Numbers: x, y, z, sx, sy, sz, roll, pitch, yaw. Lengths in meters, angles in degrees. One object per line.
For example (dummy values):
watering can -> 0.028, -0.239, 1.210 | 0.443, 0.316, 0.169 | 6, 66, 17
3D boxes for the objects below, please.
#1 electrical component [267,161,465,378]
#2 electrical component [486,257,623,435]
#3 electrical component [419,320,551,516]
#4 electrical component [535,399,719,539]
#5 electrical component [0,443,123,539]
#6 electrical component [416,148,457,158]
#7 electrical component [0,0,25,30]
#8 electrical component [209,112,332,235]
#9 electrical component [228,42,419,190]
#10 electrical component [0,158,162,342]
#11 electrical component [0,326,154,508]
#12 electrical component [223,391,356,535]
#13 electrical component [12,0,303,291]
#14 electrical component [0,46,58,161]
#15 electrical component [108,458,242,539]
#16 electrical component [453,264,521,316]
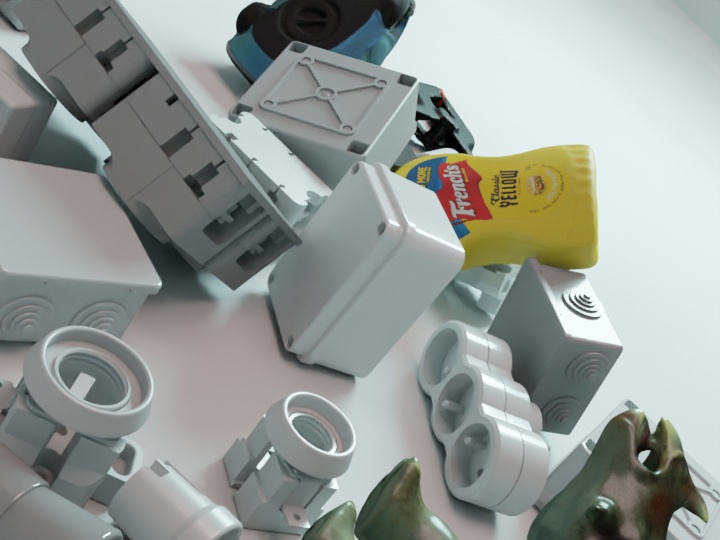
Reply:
electrical component -> 0.000, 0.000, 0.652 | 0.057, 0.113, 0.078 | 22, 30, -33
electrical component -> 0.130, 0.054, 0.739 | 0.048, 0.099, 0.099 | 11, 34, -19
electrical component -> 0.088, 0.095, 0.673 | 0.074, 0.052, 0.138 | 24, 29, -25
electrical component -> 0.180, 0.149, 0.691 | 0.109, 0.056, 0.109 | 44, 28, 15
electrical component -> -0.131, 0.099, 0.418 | 0.065, 0.044, 0.044 | 38, 26, 13
electrical component -> 0.084, -0.057, 0.908 | 0.095, 0.053, 0.059 | 44, 27, 14
electrical component -> -0.197, -0.245, 0.767 | 0.062, 0.150, 0.089 | 44, 27, 16
electrical component -> -0.072, -0.054, 0.717 | 0.089, 0.055, 0.050 | 44, 28, 15
electrical component -> -0.026, -0.106, 0.784 | 0.109, 0.056, 0.108 | 19, 47, 14
electrical component -> -0.162, -0.008, 0.543 | 0.100, 0.048, 0.099 | 7, 39, -45
electrical component -> -0.125, 0.062, 0.465 | 0.078, 0.057, 0.058 | 28, 28, -16
electrical component -> -0.034, 0.093, 0.526 | 0.048, 0.055, 0.066 | 17, 33, -34
electrical component -> -0.122, -0.082, 0.637 | 0.186, 0.060, 0.105 | 52, 0, 21
electrical component -> -0.226, -0.095, 0.607 | 0.066, 0.047, 0.077 | 42, 27, 11
electrical component -> -0.080, 0.109, 0.464 | 0.046, 0.040, 0.040 | 40, 26, 18
electrical component -> 0.099, -0.011, 0.839 | 0.057, 0.078, 0.058 | 26, 12, 25
